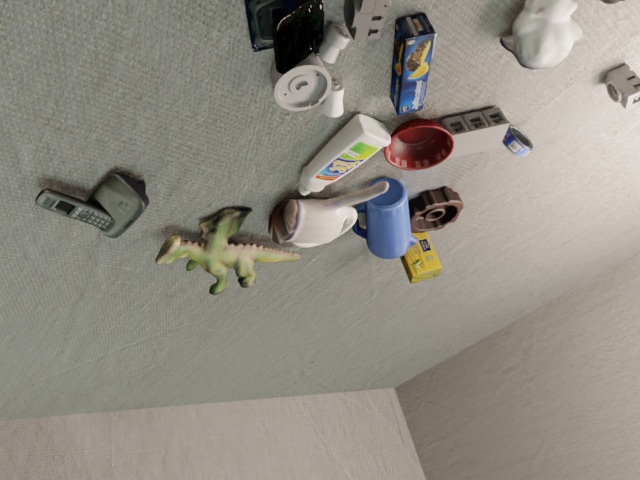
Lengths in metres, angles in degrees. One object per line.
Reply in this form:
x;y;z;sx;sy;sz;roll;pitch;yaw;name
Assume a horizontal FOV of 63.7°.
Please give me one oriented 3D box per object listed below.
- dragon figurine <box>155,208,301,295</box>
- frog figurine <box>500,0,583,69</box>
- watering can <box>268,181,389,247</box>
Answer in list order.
-0.222;0.013;1.344;0.413;0.124;0.237;-14;143;-25;dragon figurine
0.435;-0.406;0.976;0.137;0.125;0.156;10;156;-8;frog figurine
0.004;-0.066;1.304;0.224;0.106;0.341;2;152;-31;watering can
